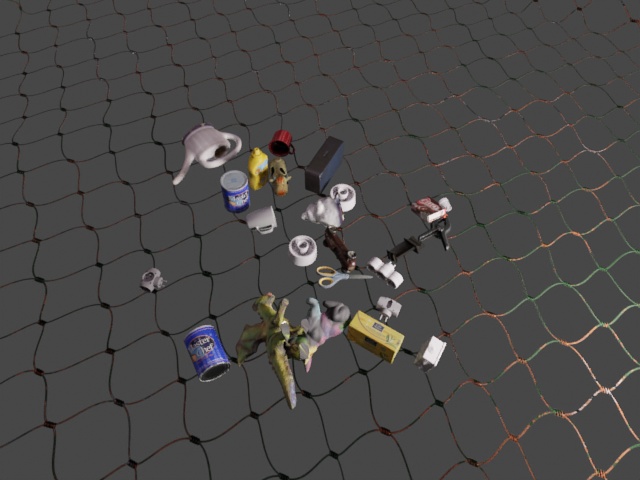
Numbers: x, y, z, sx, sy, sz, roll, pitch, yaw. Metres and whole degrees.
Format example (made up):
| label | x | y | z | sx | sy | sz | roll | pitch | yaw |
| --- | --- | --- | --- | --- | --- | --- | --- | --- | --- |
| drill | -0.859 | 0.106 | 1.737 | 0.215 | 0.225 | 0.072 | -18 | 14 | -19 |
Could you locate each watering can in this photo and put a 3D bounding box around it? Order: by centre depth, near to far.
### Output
| label | x | y | z | sx | sy | sz | roll | pitch | yaw |
| --- | --- | --- | --- | --- | --- | --- | --- | --- | --- |
| watering can | -0.499 | -0.368 | 2.135 | 0.351 | 0.227 | 0.101 | -32 | -30 | -24 |

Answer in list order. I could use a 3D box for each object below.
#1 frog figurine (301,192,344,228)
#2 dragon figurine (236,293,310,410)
| label | x | y | z | sx | sy | sz | roll | pitch | yaw |
| --- | --- | --- | --- | --- | --- | --- | --- | --- | --- |
| frog figurine | 0.006 | -0.098 | 1.940 | 0.159 | 0.125 | 0.134 | -15 | -33 | 5 |
| dragon figurine | -0.163 | 0.332 | 1.598 | 0.240 | 0.420 | 0.120 | -24 | -45 | 30 |
